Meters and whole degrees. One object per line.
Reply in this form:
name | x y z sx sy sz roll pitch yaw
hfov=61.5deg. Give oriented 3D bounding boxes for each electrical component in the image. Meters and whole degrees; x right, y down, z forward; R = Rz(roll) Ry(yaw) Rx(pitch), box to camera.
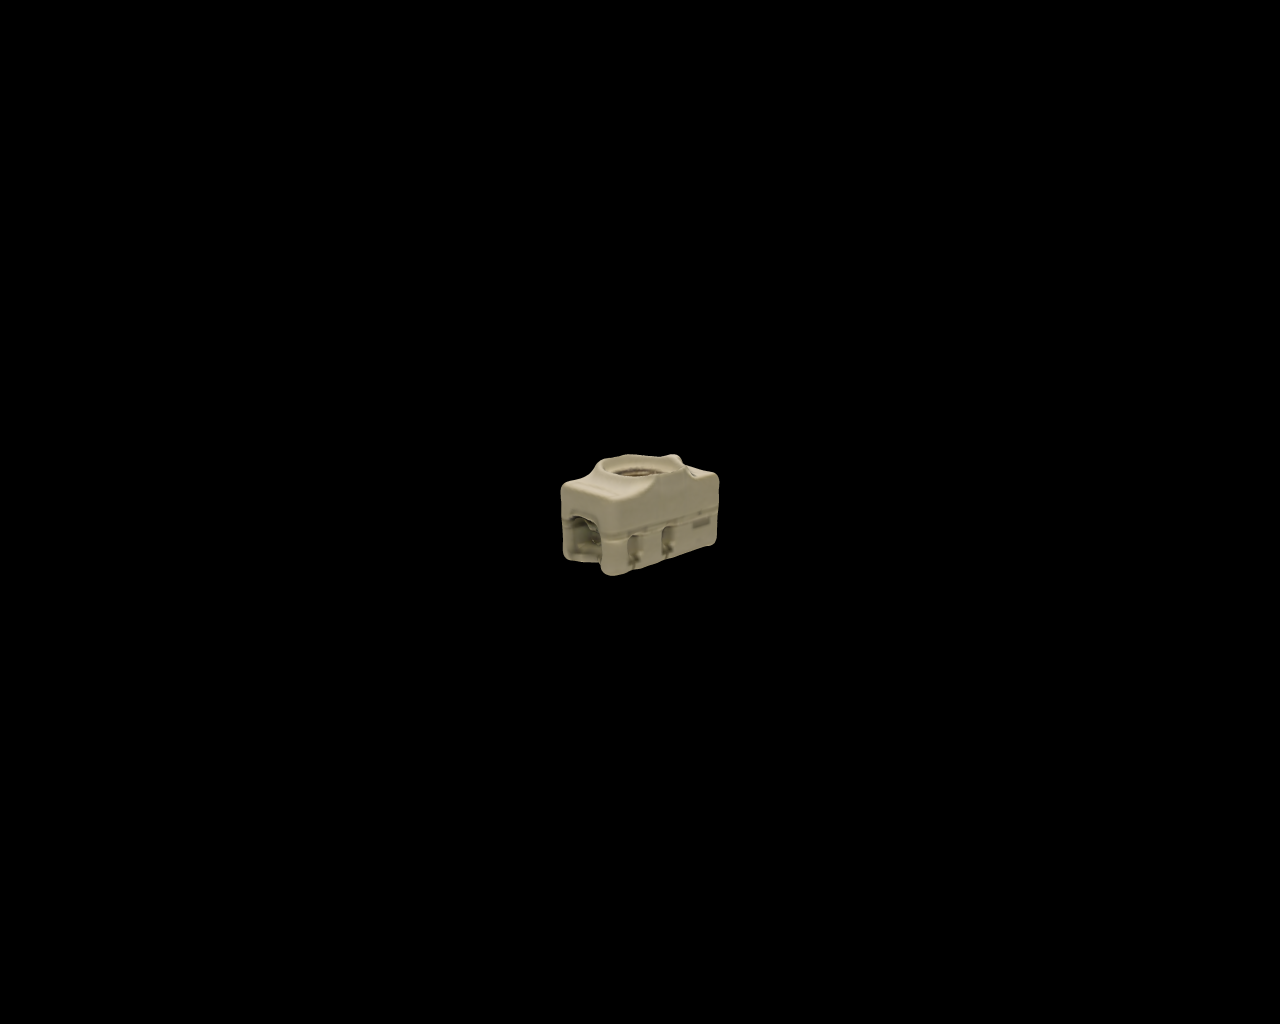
electrical component | 0.001 -0.003 0.650 0.090 0.055 0.050 -14 22 -40
